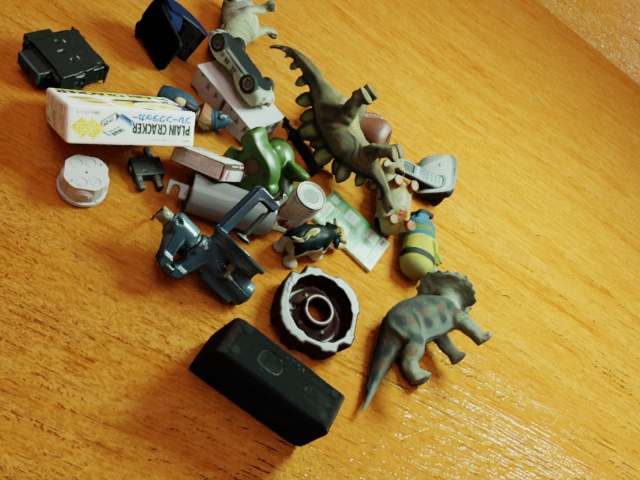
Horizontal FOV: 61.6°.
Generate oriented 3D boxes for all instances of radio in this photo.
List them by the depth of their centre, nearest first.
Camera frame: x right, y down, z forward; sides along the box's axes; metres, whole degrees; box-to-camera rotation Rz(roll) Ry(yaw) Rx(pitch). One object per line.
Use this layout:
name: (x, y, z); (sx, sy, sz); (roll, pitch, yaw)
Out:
radio: (-0.082, 0.227, 0.852); (0.229, 0.131, 0.073); (37, 50, -8)

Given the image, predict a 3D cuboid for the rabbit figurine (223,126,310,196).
rabbit figurine: (-0.095, -0.164, 1.115); (0.159, 0.121, 0.170); (45, 32, -1)

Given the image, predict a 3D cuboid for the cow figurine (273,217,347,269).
cow figurine: (-0.002, -0.005, 1.080); (0.167, 0.098, 0.068); (-16, 69, -36)

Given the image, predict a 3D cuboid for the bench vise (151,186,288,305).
bench vise: (-0.162, -0.013, 0.935); (0.240, 0.129, 0.223); (-46, 100, -10)

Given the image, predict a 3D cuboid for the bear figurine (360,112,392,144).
bear figurine: (0.072, -0.268, 1.310); (0.196, 0.131, 0.120); (23, 59, 9)

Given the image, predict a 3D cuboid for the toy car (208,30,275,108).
toy car: (-0.168, -0.367, 1.147); (0.202, 0.056, 0.073); (55, 32, 10)

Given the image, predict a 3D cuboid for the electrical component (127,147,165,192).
electrical component: (-0.325, -0.132, 0.998); (0.063, 0.021, 0.094); (-9, 67, -37)

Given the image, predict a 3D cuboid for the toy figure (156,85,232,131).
toy figure: (-0.259, -0.264, 1.104); (0.154, 0.057, 0.064); (25, 27, -15)

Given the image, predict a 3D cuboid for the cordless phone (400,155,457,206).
cordless phone: (0.259, -0.185, 1.389); (0.184, 0.088, 0.146); (26, 50, -12)

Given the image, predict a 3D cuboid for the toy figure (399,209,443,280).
toy figure: (0.225, 0.010, 1.238); (0.089, 0.082, 0.180); (14, 58, -13)

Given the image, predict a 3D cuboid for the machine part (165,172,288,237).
machine part: (-0.171, -0.066, 1.022); (0.243, 0.079, 0.079); (19, 53, -22)

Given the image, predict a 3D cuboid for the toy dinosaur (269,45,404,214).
toy dinosaur: (0.039, -0.263, 1.198); (0.471, 0.199, 0.105); (65, 24, 6)

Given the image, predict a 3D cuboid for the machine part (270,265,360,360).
machine part: (-0.009, 0.137, 1.013); (0.179, 0.056, 0.179); (16, 54, -24)

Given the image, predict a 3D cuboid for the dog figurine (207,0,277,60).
dog figurine: (-0.217, -0.507, 1.276); (0.173, 0.121, 0.190); (31, 58, 32)

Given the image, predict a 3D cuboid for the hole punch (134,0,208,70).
hole punch: (-0.315, -0.439, 1.137); (0.092, 0.142, 0.115); (-35, 98, -41)

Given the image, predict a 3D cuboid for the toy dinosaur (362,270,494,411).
toy dinosaur: (0.201, 0.179, 1.093); (0.405, 0.131, 0.192); (-16, 59, -35)

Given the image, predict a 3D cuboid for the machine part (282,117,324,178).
machine part: (-0.041, -0.203, 1.171); (0.039, 0.084, 0.138); (-33, 95, -8)

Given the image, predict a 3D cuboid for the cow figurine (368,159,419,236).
cow figurine: (0.166, -0.102, 1.258); (0.085, 0.127, 0.195); (16, 68, -26)

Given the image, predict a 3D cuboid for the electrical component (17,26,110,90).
electrical component: (-0.483, -0.330, 0.998); (0.115, 0.058, 0.134); (46, 46, 3)
